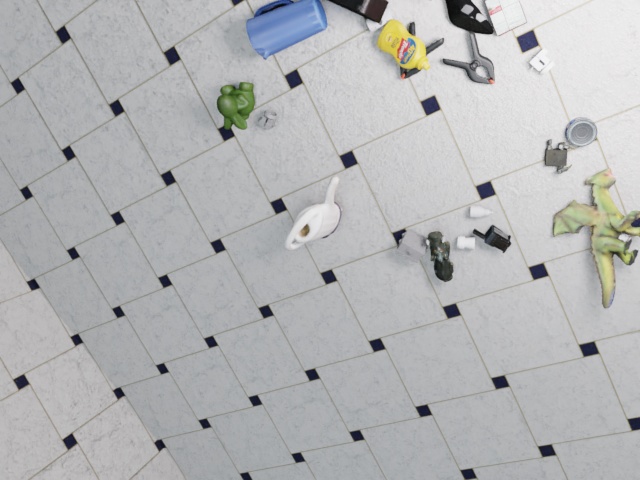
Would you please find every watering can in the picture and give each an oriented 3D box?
[{"bbox_3d":[0.005,-0.090,1.780,0.105,0.226,0.342,47,117,15],"label":"watering can"}]

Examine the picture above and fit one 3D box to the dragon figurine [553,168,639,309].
[{"bbox_3d":[0.841,-0.017,1.587,0.245,0.122,0.405,28,111,42],"label":"dragon figurine"}]
